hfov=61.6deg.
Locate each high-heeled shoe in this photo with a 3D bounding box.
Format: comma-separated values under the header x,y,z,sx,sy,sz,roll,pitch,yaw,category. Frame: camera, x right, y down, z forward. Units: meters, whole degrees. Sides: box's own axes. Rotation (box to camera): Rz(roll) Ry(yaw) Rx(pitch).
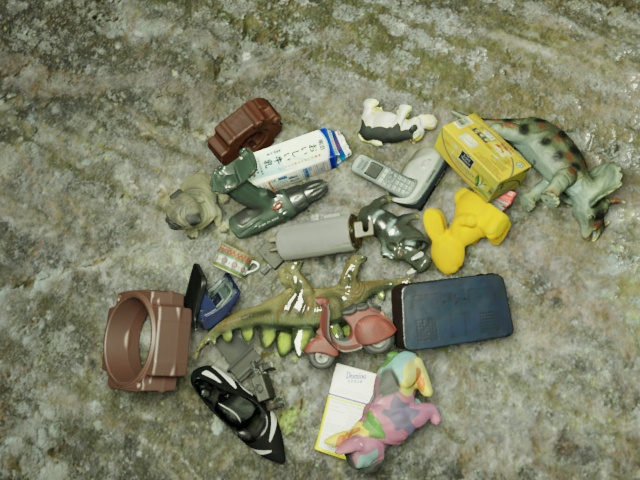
x,y,z,sx,sy,sz,roll,pitch,yaw,category
-0.159,0.347,1.063,0.086,0.145,0.249,-45,76,-4,high-heeled shoe

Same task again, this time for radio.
x,y,z,sx,sy,sz,roll,pitch,yaw,category
0.260,0.141,1.074,0.230,0.073,0.131,-6,86,-11,radio

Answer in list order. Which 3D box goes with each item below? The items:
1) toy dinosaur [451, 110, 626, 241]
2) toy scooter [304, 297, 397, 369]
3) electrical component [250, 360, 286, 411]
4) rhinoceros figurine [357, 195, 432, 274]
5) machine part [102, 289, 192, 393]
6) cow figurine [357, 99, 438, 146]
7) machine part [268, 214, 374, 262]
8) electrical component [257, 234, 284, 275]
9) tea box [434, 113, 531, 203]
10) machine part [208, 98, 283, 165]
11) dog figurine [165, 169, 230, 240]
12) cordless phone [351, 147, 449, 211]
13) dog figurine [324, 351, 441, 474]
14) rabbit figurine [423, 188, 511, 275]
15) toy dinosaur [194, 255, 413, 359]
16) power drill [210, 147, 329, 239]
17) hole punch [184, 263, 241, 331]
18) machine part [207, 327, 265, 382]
x,y,z,sx,sy,sz,roll,pitch,yaw,category
0.474,-0.180,1.137,0.192,0.131,0.405,-29,73,-14,toy dinosaur
0.052,0.162,1.034,0.184,0.075,0.135,-15,94,-7,toy scooter
-0.107,0.295,1.100,0.045,0.078,0.102,-21,68,0,electrical component
0.160,-0.010,1.122,0.112,0.073,0.190,-36,66,-29,rhinoceros figurine
-0.358,0.203,1.094,0.202,0.087,0.201,-6,75,38,machine part
0.172,-0.250,1.198,0.167,0.068,0.098,14,85,11,cow figurine
-0.002,-0.003,1.111,0.243,0.079,0.079,-8,77,25,machine part
-0.106,0.030,1.188,0.063,0.021,0.094,44,86,12,electrical component
0.325,-0.168,1.084,0.098,0.068,0.170,-24,63,-23,tea box
-0.160,-0.227,1.175,0.179,0.179,0.056,-38,81,-3,machine part
-0.270,-0.094,1.143,0.121,0.190,0.172,-21,76,0,dog figurine
0.173,-0.158,1.174,0.184,0.088,0.146,31,83,15,cordless phone
0.109,0.329,1.022,0.219,0.108,0.191,-18,92,-19,dog figurine
0.289,-0.014,1.119,0.162,0.122,0.173,36,102,14,rabbit figurine
-0.034,0.143,1.115,0.472,0.105,0.198,-10,78,2,toy dinosaur
-0.116,-0.105,1.130,0.232,0.207,0.086,-31,60,10,power drill
-0.232,0.123,1.132,0.092,0.142,0.115,14,103,-30,hole punch
-0.188,0.230,1.146,0.084,0.039,0.139,-41,79,1,machine part
